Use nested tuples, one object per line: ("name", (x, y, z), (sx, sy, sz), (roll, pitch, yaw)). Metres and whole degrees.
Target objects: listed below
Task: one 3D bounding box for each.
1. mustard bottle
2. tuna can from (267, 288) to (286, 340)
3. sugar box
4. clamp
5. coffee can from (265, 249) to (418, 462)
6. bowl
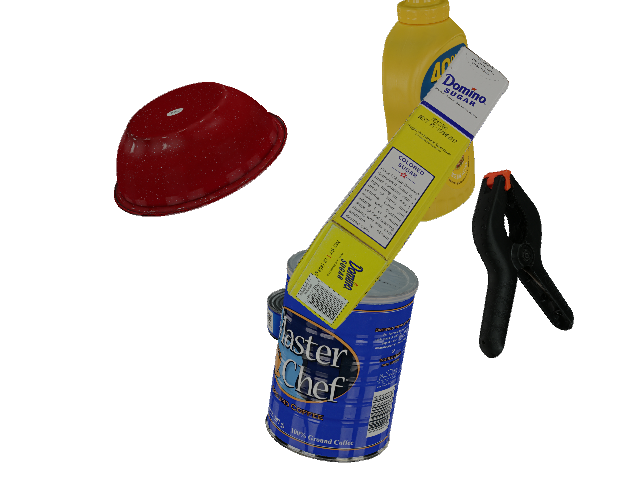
("mustard bottle", (0.087, -0.119, 0.868), (0.058, 0.191, 0.096), (13, 31, 35))
("tuna can", (-0.011, 0.076, 1.072), (0.086, 0.034, 0.086), (1, 18, -1))
("sugar box", (0.050, -0.034, 0.663), (0.048, 0.176, 0.093), (38, -34, 3))
("clamp", (0.174, 0.024, 0.993), (0.120, 0.171, 0.039), (-25, 8, -42))
("coffee can", (0.016, 0.088, 0.844), (0.103, 0.140, 0.103), (7, 18, -3))
("bowl", (-0.113, -0.088, 0.909), (0.162, 0.055, 0.162), (-16, 32, 10))
